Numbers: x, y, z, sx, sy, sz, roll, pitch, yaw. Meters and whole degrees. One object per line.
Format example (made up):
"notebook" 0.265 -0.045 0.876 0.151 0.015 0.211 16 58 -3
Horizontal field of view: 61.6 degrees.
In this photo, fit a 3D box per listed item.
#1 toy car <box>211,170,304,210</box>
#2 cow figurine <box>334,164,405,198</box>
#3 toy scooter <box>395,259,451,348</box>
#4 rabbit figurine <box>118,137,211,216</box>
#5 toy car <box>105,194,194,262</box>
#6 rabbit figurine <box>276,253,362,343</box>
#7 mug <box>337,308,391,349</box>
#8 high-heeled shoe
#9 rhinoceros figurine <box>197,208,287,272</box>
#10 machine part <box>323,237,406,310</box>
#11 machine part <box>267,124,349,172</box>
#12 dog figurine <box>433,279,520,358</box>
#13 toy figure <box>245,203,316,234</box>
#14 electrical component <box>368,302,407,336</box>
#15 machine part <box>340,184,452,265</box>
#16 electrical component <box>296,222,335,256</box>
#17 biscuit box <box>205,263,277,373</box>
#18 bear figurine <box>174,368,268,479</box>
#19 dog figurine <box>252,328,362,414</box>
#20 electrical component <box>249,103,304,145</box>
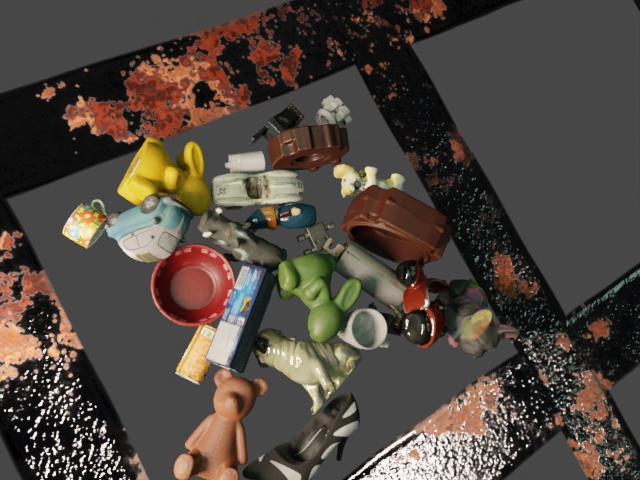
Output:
"toy car" -0.131 -0.108 1.146 0.202 0.056 0.073 -6 79 -18
"cow figurine" 0.106 -0.114 1.219 0.167 0.068 0.098 11 80 -13
"toy scooter" 0.227 0.131 1.120 0.135 0.075 0.184 5 70 -40
"rabbit figurine" -0.295 -0.118 1.084 0.173 0.122 0.162 31 60 -23
"toy car" -0.321 -0.012 1.010 0.162 0.109 0.103 -18 62 12
"rabbit figurine" 0.001 0.121 1.090 0.159 0.121 0.170 -13 71 -23
"mug" 0.089 0.188 1.116 0.109 0.107 0.081 28 72 -18
"high-heeled shoe" -0.028 0.376 1.035 0.248 0.086 0.145 2 97 -35
"rhinoceros figurine" -0.159 0.007 1.081 0.190 0.112 0.073 32 72 -16
"machine part" 0.110 0.076 1.167 0.243 0.079 0.079 34 70 -7
"machine part" -0.025 -0.191 1.141 0.179 0.179 0.056 -8 82 -19
"dog figurine" 0.332 0.160 1.141 0.108 0.219 0.191 37 70 -10
"toy figure" -0.086 -0.046 1.143 0.154 0.064 0.058 -5 38 -15
"electrical component" 0.144 0.168 1.148 0.078 0.102 0.045 36 67 -35
"machine part" 0.157 -0.023 1.138 0.201 0.201 0.087 26 73 -10
"electrical component" -0.002 -0.004 1.179 0.094 0.021 0.063 -24 85 -22
"biscuit box" -0.149 0.147 1.036 0.059 0.062 0.202 11 69 24
"bear figurine" -0.173 0.341 0.988 0.120 0.132 0.196 20 78 1
"dog figurine" -0.025 0.225 1.086 0.191 0.121 0.172 42 34 14
"electrical component" -0.096 -0.239 1.179 0.048 0.075 0.119 45 65 -2
